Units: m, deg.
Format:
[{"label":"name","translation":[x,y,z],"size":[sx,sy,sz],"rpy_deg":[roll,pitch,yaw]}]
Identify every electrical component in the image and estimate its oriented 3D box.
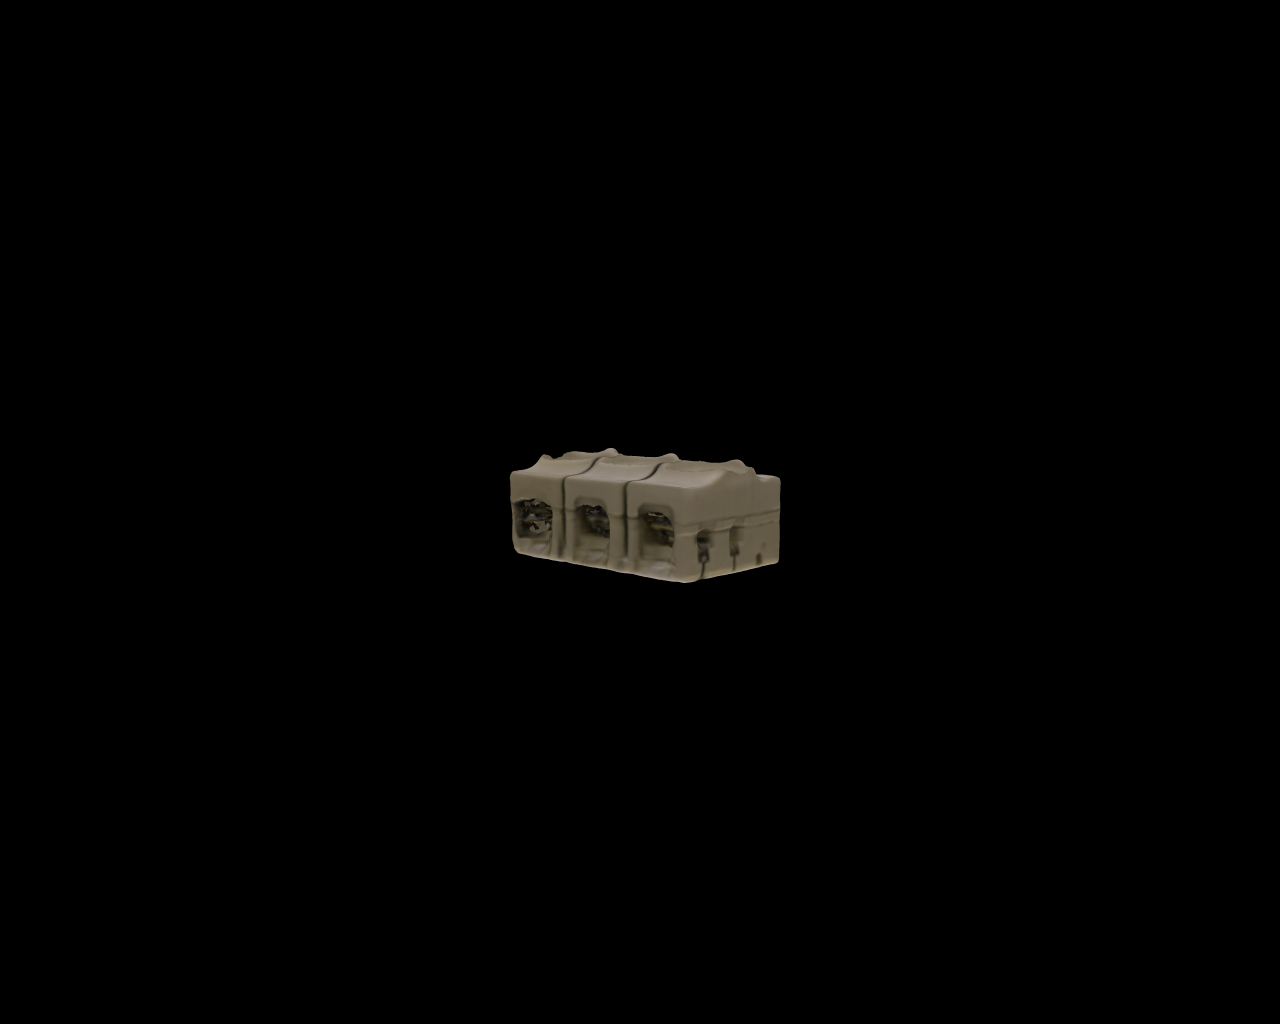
[{"label":"electrical component","translation":[0.001,-0.003,0.650],"size":[0.150,0.061,0.090],"rpy_deg":[8,12,43]}]
